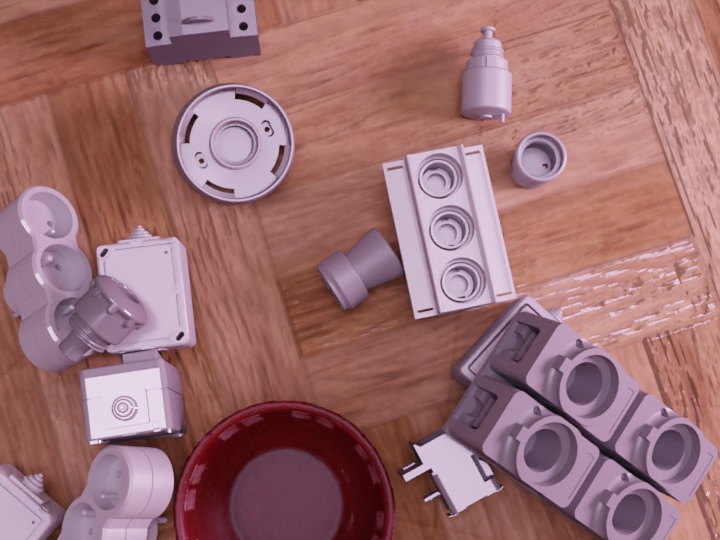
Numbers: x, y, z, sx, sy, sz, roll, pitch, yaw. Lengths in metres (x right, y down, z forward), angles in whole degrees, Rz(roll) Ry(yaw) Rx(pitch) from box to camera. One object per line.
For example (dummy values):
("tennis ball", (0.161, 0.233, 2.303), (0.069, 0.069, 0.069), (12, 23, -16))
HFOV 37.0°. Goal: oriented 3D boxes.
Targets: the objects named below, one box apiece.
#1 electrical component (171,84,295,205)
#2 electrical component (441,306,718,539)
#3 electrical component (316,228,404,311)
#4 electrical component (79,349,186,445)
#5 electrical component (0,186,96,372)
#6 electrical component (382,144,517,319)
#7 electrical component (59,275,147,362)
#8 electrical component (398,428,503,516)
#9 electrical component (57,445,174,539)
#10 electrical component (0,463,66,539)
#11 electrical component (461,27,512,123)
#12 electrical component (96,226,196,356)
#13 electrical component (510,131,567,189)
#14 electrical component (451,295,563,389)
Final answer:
("electrical component", (-0.100, -0.100, 0.849), (0.099, 0.064, 0.099), (-1, 95, -8))
("electrical component", (0.166, 0.124, 0.779), (0.186, 0.060, 0.105), (37, 82, -25))
("electrical component", (0.000, 0.000, 0.837), (0.055, 0.045, 0.045), (-33, 85, -5))
("electrical component", (-0.168, 0.095, 0.792), (0.062, 0.096, 0.061), (-8, 80, -3))
("electrical component", (-0.246, 0.013, 0.822), (0.074, 0.052, 0.138), (-29, 72, 36))
("electrical component", (0.067, -0.028, 0.834), (0.079, 0.063, 0.121), (-11, 83, -3))
("electrical component", (-0.186, 0.038, 0.763), (0.062, 0.048, 0.048), (-45, 86, 3))
("electrical component", (0.073, 0.149, 0.823), (0.081, 0.042, 0.063), (-28, 88, -5))
("electrical component", (-0.175, 0.192, 0.795), (0.052, 0.074, 0.138), (40, 106, 38))
("electrical component", (-0.265, 0.188, 0.794), (0.062, 0.061, 0.096), (39, 83, 3))
("electrical component", (0.102, -0.156, 0.863), (0.040, 0.040, 0.078), (3, 82, -2))
("electrical component", (-0.162, 0.015, 0.820), (0.062, 0.061, 0.096), (-7, 83, -3))
("electrical component", (0.139, -0.085, 0.852), (0.040, 0.046, 0.040), (0, 83, -2))
("electrical component", (0.125, 0.064, 0.825), (0.062, 0.061, 0.096), (43, 83, 3))
